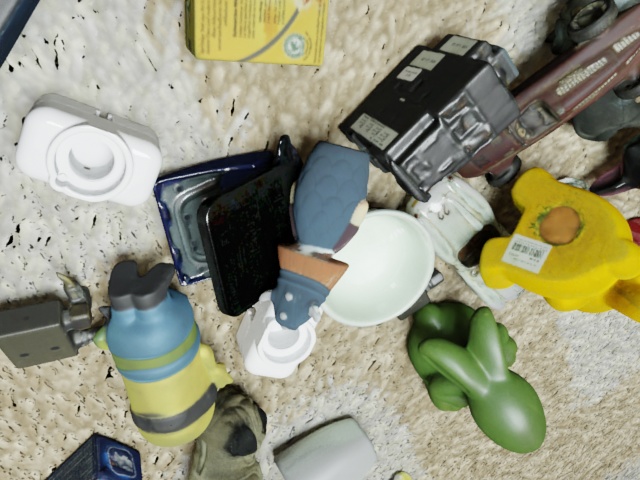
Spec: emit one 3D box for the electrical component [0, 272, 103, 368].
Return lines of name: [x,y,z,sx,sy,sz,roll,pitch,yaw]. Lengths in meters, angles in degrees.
electrical component: [-0.240,0.070,0.459,0.102,0.045,0.078,-15,148,-10]

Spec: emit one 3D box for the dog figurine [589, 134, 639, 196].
dog figurine: [0.406,-0.071,0.578,0.219,0.109,0.191,-29,130,-7]

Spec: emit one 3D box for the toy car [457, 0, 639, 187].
toy car: [0.200,-0.121,0.478,0.089,0.053,0.202,39,127,-22]

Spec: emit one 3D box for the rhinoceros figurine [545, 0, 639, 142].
rhinoceros figurine: [0.267,-0.188,0.504,0.112,0.073,0.190,-19,123,2]

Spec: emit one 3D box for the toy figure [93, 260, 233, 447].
toy figure: [-0.144,0.106,0.480,0.089,0.082,0.179,-47,143,-41]

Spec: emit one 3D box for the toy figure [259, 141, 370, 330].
toy figure: [0.000,-0.001,0.436,0.058,0.064,0.154,10,101,-36]

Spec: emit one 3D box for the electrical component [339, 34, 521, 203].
electrical component: [0.095,-0.109,0.449,0.134,0.115,0.058,-43,124,6]

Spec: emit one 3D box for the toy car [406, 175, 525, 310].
toy car: [0.165,0.007,0.567,0.073,0.056,0.201,-47,121,6]

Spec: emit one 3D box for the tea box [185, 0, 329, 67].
tea box: [-0.043,-0.213,0.373,0.098,0.068,0.169,-1,117,-19]

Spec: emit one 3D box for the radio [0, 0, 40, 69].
radio: [-0.217,-0.134,0.312,0.073,0.131,0.229,30,103,-32]

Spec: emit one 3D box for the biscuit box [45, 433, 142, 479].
biscuit box: [-0.271,0.291,0.545,0.202,0.063,0.059,-43,124,4]

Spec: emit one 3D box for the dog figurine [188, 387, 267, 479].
dog figurine: [-0.088,0.268,0.544,0.121,0.173,0.190,-13,127,-26]

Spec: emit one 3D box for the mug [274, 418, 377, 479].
mug: [0.016,0.270,0.632,0.107,0.081,0.109,-32,121,-13]

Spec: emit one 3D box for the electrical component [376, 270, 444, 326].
electrical component: [0.088,0.053,0.582,0.094,0.021,0.063,-35,122,0]

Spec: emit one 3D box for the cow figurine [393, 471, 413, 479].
cow figurine: [0.131,0.398,0.744,0.098,0.068,0.167,-40,119,8]

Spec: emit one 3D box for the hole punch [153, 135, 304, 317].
hole punch: [-0.073,-0.013,0.464,0.116,0.092,0.142,-32,125,-39]

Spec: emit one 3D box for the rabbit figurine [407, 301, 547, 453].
rabbit figurine: [0.174,0.136,0.568,0.121,0.170,0.158,-33,122,-3]

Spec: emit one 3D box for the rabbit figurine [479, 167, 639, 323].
rabbit figurine: [0.260,0.020,0.517,0.173,0.163,0.122,39,69,-50]
